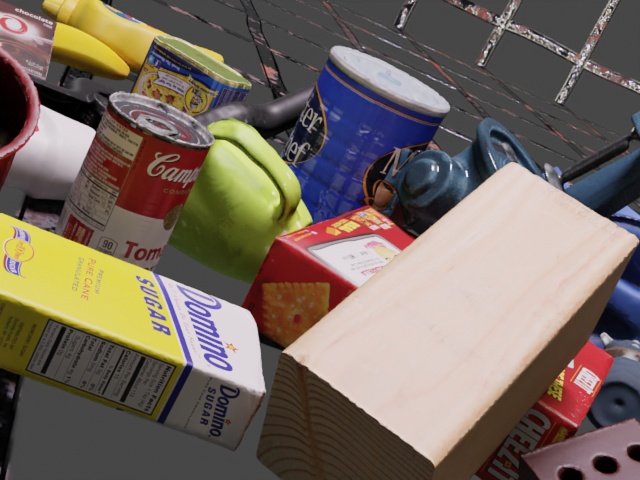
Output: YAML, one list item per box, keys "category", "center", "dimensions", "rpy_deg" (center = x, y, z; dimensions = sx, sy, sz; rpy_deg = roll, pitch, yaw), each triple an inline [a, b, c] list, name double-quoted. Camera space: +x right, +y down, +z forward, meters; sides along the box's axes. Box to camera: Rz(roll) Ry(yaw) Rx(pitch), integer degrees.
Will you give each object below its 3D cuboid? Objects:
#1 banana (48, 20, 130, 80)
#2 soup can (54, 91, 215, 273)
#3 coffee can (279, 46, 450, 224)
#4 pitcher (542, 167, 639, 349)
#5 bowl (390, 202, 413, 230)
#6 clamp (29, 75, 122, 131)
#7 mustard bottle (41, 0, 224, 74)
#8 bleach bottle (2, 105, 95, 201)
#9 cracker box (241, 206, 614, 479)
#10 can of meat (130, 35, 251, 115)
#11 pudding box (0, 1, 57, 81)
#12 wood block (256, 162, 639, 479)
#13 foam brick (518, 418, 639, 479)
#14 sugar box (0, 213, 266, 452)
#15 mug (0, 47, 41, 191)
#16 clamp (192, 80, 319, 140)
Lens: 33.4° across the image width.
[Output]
- category: "banana"
  center: [-0.256, -0.175, 0.990]
  dimensions: [0.069, 0.037, 0.197]
  rpy_deg: [60, 28, 7]
- category: "soup can"
  center: [-0.116, -0.031, 0.658]
  dimensions: [0.068, 0.102, 0.068]
  rpy_deg: [24, 18, -8]
- category: "coffee can"
  center: [0.025, -0.067, 0.842]
  dimensions: [0.102, 0.140, 0.103]
  rpy_deg: [25, 19, -9]
- category: "pitcher"
  center: [0.261, 0.011, 1.028]
  dimensions: [0.145, 0.149, 0.242]
  rpy_deg: [16, 13, 5]
- category: "bowl"
  center: [0.070, -0.057, 1.078]
  dimensions: [0.162, 0.055, 0.162]
  rpy_deg: [24, 18, -8]
- category: "clamp"
  center: [-0.188, -0.101, 0.845]
  dimensions: [0.120, 0.039, 0.171]
  rpy_deg: [44, 10, -14]
- category: "mustard bottle"
  center: [-0.196, -0.202, 1.101]
  dimensions: [0.191, 0.058, 0.096]
  rpy_deg: [25, 2, -4]
- category: "bleach bottle"
  center: [-0.243, -0.083, 0.696]
  dimensions: [0.250, 0.068, 0.103]
  rpy_deg: [20, 20, -29]
- category: "cracker box"
  center: [0.075, 0.067, 0.710]
  dimensions: [0.214, 0.072, 0.164]
  rpy_deg: [33, 19, 15]
- category: "can of meat"
  center: [-0.120, -0.124, 0.952]
  dimensions: [0.102, 0.084, 0.057]
  rpy_deg: [33, 18, 20]
- category: "pudding box"
  center: [-0.277, -0.162, 0.869]
  dimensions: [0.113, 0.039, 0.090]
  rpy_deg: [21, 38, -22]
- category: "wood block"
  center: [0.071, 0.055, 0.559]
  dimensions: [0.090, 0.091, 0.205]
  rpy_deg: [35, 47, 21]
- category: "foam brick"
  center: [0.155, 0.142, 0.589]
  dimensions: [0.078, 0.051, 0.053]
  rpy_deg: [-14, 32, -17]
- category: "sugar box"
  center: [-0.117, 0.041, 0.548]
  dimensions: [0.176, 0.048, 0.093]
  rpy_deg: [20, 19, -16]
- category: "mug"
  center: [-0.219, -0.064, 0.589]
  dimensions: [0.117, 0.082, 0.093]
  rpy_deg: [42, 46, 3]
- category: "clamp"
  center: [-0.057, -0.091, 0.881]
  dimensions: [0.209, 0.165, 0.036]
  rpy_deg: [-14, 72, -53]
